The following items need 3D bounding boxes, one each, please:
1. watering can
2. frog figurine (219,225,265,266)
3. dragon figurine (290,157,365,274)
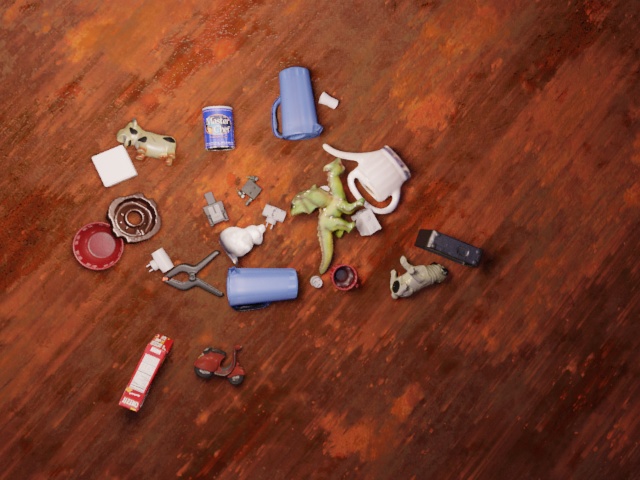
[{"bbox_3d":[0.186,-0.262,1.871,0.225,0.104,0.346,-39,97,-8],"label":"watering can"},{"bbox_3d":[-0.263,-0.009,1.782,0.160,0.139,0.121,-39,114,-6],"label":"frog figurine"},{"bbox_3d":[0.005,-0.091,1.807,0.241,0.123,0.408,23,96,-20],"label":"dragon figurine"}]
